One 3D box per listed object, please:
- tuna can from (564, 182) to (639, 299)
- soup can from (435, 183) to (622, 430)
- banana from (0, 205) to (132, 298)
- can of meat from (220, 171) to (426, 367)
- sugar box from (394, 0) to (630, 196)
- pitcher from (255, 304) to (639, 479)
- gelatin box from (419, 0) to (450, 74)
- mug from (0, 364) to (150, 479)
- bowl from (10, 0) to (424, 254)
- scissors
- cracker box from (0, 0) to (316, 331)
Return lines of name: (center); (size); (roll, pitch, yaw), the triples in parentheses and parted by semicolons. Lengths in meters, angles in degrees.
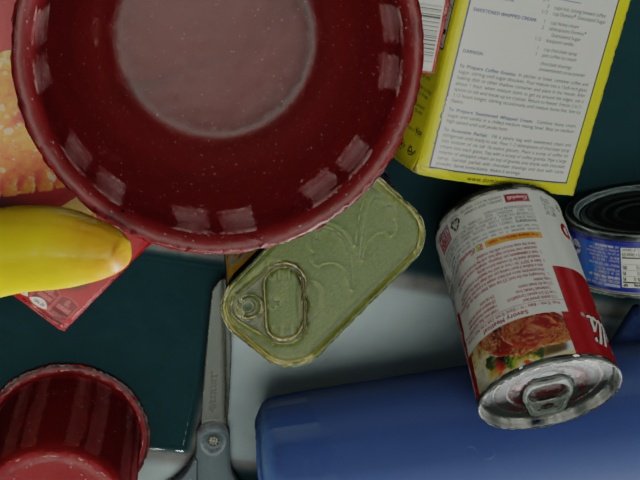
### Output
tuna can: (0.170, -0.002, 0.553); (0.086, 0.086, 0.034); (-10, 110, -3)
soup can: (0.098, 0.032, 0.521); (0.068, 0.102, 0.068); (-7, 145, -5)
banana: (-0.156, 0.028, 0.471); (0.069, 0.037, 0.198); (47, 126, -7)
can of meat: (-0.004, 0.001, 0.533); (0.057, 0.084, 0.102); (40, 101, -19)
sugar box: (0.100, -0.114, 0.519); (0.093, 0.048, 0.176); (6, 108, -20)
pitcher: (0.092, 0.136, 0.569); (0.243, 0.149, 0.145); (-6, 123, -1)
gelatin box: (0.041, -0.128, 0.496); (0.030, 0.073, 0.089); (6, 109, -11)
mug: (-0.150, 0.125, 0.563); (0.117, 0.081, 0.093); (3, 110, -8)
bowl: (-0.041, -0.078, 0.438); (0.162, 0.055, 0.162); (-3, 110, -7)
scissors: (-0.078, 0.122, 0.606); (0.096, 0.016, 0.202); (-12, 111, -3)
cracker box: (-0.110, -0.086, 0.494); (0.214, 0.072, 0.164); (-44, 110, 9)
